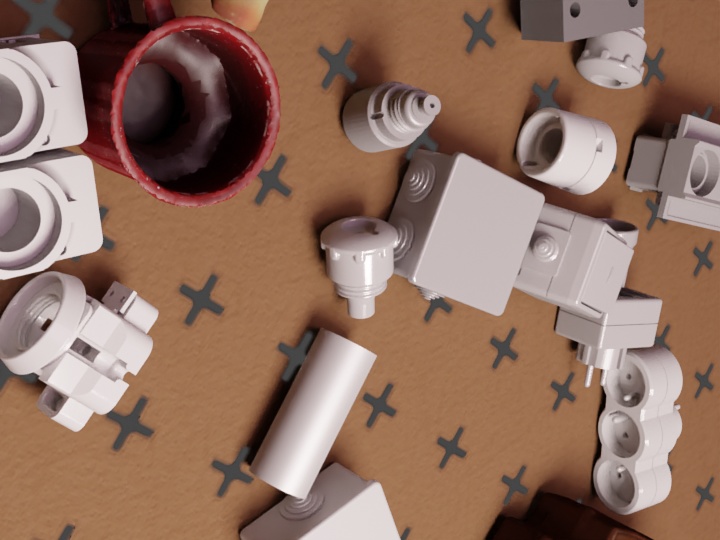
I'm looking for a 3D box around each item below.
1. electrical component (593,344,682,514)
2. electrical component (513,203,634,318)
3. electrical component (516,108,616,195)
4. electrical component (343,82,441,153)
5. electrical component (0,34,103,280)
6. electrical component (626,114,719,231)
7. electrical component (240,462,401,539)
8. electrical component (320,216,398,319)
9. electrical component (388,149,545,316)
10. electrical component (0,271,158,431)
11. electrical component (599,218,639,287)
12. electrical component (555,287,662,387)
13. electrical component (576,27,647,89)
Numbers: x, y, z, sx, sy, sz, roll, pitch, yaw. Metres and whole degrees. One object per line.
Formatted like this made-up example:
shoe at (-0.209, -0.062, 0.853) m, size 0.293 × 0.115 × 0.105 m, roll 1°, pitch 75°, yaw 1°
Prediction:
electrical component at (0.240, 0.128, 0.888) m, size 0.074 × 0.052 × 0.138 m, roll -8°, pitch 107°, yaw -36°
electrical component at (0.149, -0.006, 0.756) m, size 0.096 × 0.061 × 0.061 m, roll 20°, pitch 90°, yaw -64°
electrical component at (0.144, -0.085, 0.757) m, size 0.047 × 0.055 × 0.055 m, roll 12°, pitch 95°, yaw -35°
electrical component at (0.022, -0.094, 0.651) m, size 0.040 × 0.078 × 0.040 m, roll 0°, pitch 89°, yaw -31°
electrical component at (-0.219, -0.043, 0.489) m, size 0.186 × 0.060 × 0.105 m, roll -16°, pitch 111°, yaw -33°
electrical component at (0.273, -0.074, 0.852) m, size 0.121 × 0.063 × 0.078 m, roll 8°, pitch 97°, yaw -38°
electrical component at (-0.022, 0.188, 0.708) m, size 0.100 × 0.048 × 0.099 m, roll -32°, pitch 120°, yaw -26°
electrical component at (0.000, 0.000, 0.678) m, size 0.048 × 0.048 × 0.062 m, roll -20°, pitch 123°, yaw -32°
electrical component at (0.065, -0.026, 0.716) m, size 0.100 × 0.048 × 0.099 m, roll 21°, pitch 89°, yaw -39°
electrical component at (-0.152, 0.037, 0.564) m, size 0.057 × 0.058 × 0.078 m, roll 42°, pitch 76°, yaw -40°
electrical component at (0.189, -0.013, 0.821) m, size 0.040 × 0.040 × 0.046 m, roll -8°, pitch 112°, yaw -35°
electrical component at (0.189, 0.054, 0.833) m, size 0.066 × 0.047 × 0.076 m, roll 0°, pitch 104°, yaw -38°
electrical component at (0.185, -0.164, 0.774) m, size 0.048 × 0.048 × 0.062 m, roll 21°, pitch 83°, yaw -39°
